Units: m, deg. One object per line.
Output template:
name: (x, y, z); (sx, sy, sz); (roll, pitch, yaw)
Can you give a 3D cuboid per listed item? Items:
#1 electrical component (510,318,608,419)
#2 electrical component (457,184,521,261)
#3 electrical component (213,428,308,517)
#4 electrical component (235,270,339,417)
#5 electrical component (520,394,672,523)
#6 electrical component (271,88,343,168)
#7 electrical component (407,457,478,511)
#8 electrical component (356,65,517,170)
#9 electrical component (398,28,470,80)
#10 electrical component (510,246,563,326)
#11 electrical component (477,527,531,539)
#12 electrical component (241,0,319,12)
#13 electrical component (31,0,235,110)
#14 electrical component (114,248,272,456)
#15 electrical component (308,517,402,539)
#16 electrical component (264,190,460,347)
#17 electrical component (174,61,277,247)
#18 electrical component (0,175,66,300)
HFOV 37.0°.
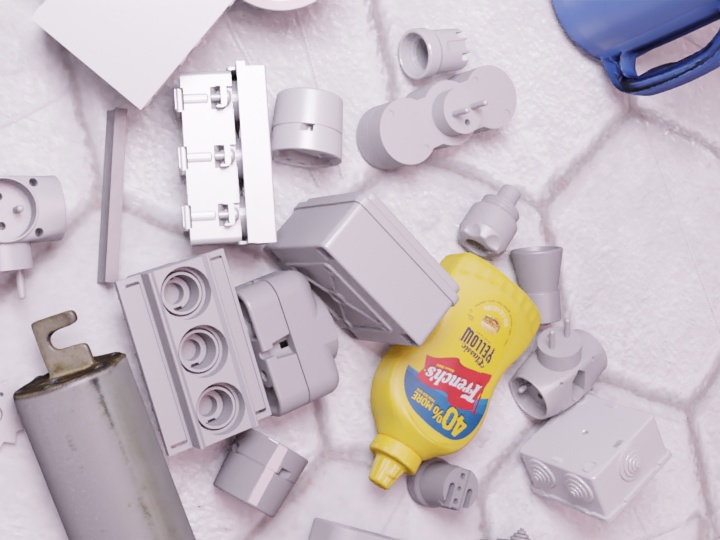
electrical component: (0.167, 0.074, 0.903); (0.077, 0.043, 0.079); (-33, 136, -27)
electrical component: (0.111, -0.042, 0.887); (0.043, 0.043, 0.062); (42, 68, -22)
electrical component: (-0.072, 0.144, 0.769); (0.055, 0.055, 0.047); (35, 75, -24)
electrical component: (-0.055, 0.051, 0.781); (0.059, 0.054, 0.095); (-22, 99, -29)
electrical component: (0.194, 0.152, 0.896); (0.100, 0.100, 0.048); (-38, 119, -25)
electrical component: (-0.039, -0.105, 0.798); (0.055, 0.055, 0.047); (10, 80, -29)
electrical component: (0.066, 0.170, 0.851); (0.040, 0.046, 0.040); (1, 88, -31)
electrical component: (0.071, -0.123, 0.849); (0.138, 0.074, 0.052); (-26, 101, -28)
electrical component: (0.061, -0.175, 0.866); (0.046, 0.040, 0.040); (-15, 95, -36)
electrical component: (0.151, 0.014, 0.910); (0.044, 0.044, 0.065); (-8, 97, -30)
electrical component: (0.131, 0.260, 0.876); (0.062, 0.061, 0.096); (14, 81, -29)
electrical component: (-0.062, -0.241, 0.780); (0.108, 0.060, 0.108); (-2, 100, -10)
electrical component: (-0.131, -0.192, 0.711); (0.089, 0.061, 0.150); (40, 92, -14)
electrical component: (-0.118, 0.055, 0.740); (0.079, 0.063, 0.121); (-19, 98, -29)
electrical component: (0.005, 0.228, 0.809); (0.095, 0.054, 0.059); (22, 77, -27)
electrical component: (0.000, 0.000, 0.784); (0.108, 0.109, 0.056); (46, 70, -20)
electrical component: (-0.095, -0.077, 0.754); (0.063, 0.079, 0.121); (-4, 90, -10)
electrical component: (-0.230, -0.019, 0.689); (0.077, 0.044, 0.079); (-7, 91, -30)
